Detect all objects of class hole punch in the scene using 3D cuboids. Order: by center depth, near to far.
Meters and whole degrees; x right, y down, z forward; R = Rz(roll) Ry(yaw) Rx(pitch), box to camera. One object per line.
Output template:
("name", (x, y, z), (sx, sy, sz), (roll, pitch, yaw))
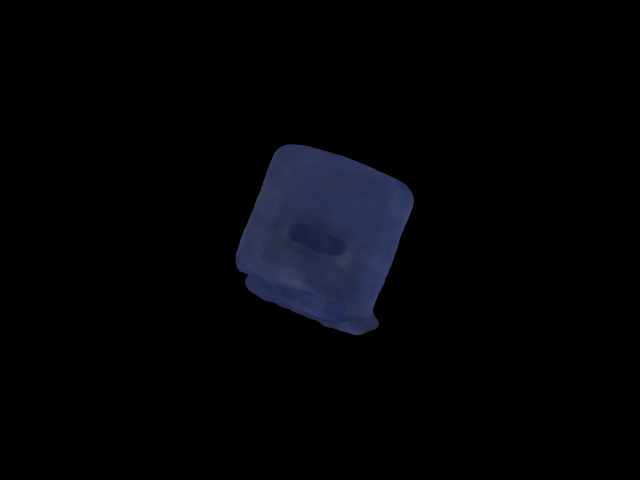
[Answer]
("hole punch", (0.004, 0.001, 0.400), (0.108, 0.091, 0.101), (20, 66, 10))
